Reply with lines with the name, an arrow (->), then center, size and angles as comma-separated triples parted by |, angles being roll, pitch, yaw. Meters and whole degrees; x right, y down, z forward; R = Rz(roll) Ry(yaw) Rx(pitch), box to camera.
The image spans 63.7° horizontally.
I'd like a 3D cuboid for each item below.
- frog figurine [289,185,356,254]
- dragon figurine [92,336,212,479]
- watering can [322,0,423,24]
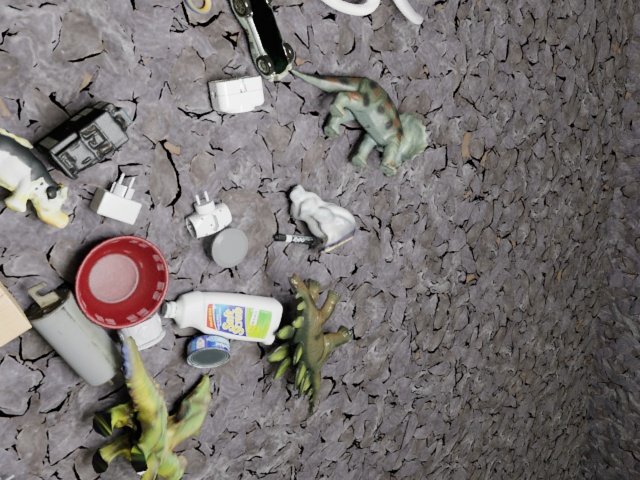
frog figurine -> 0.003, -0.057, 1.138 | 0.122, 0.138, 0.159 | -26, 90, 10
dragon figurine -> -0.300, 0.335, 0.996 | 0.245, 0.123, 0.405 | -23, 127, -63
watering can -> 0.103, -0.580, 1.074 | 0.349, 0.105, 0.222 | -4, 105, -39
